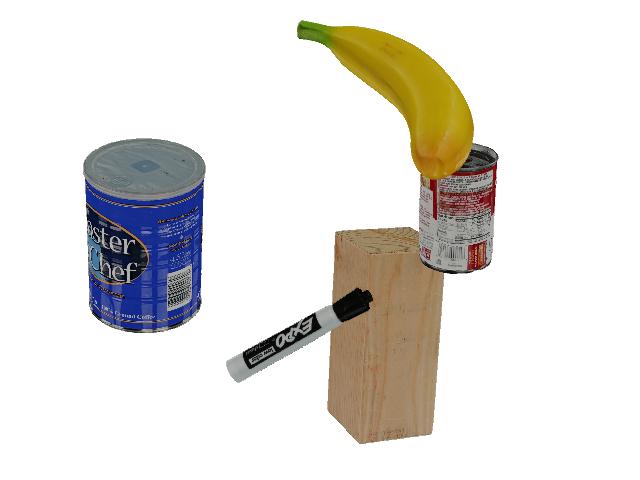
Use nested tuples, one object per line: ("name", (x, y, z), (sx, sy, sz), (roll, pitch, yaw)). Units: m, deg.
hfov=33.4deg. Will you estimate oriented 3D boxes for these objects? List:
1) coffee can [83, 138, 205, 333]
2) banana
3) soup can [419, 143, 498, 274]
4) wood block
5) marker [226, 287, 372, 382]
("coffee can", (-0.154, -0.005, 0.937), (0.103, 0.140, 0.103), (4, 31, -2))
("banana", (0.050, -0.087, 0.645), (0.069, 0.037, 0.198), (-11, 34, -19))
("soup can", (0.123, -0.029, 0.957), (0.068, 0.102, 0.068), (-1, 24, 0))
("wood block", (0.068, 0.098, 1.128), (0.090, 0.206, 0.091), (-4, 16, -21))
("marker", (-0.015, 0.069, 0.788), (0.121, 0.020, 0.020), (-30, -7, 12))
